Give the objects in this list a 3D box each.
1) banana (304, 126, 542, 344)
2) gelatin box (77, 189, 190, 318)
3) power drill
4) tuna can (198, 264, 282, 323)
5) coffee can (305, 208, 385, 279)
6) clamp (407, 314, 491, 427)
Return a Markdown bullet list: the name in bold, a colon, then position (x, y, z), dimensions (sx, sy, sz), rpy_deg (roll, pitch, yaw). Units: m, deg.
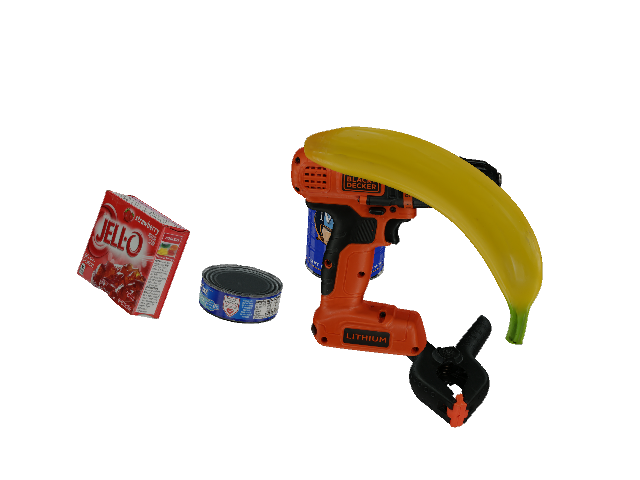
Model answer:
- **banana**: position (0.076, -0.023, 0.689), dimensions (0.198, 0.069, 0.037), rpy_deg (44, -2, 18)
- **gelatin box**: position (-0.146, 0.009, 0.824), dimensions (0.030, 0.073, 0.089), rpy_deg (14, 11, -45)
- **power drill**: position (0.064, 0.007, 0.960), dimensions (0.184, 0.188, 0.057), rpy_deg (6, 18, 11)
- **tuna can**: position (-0.084, 0.056, 1.121), dimensions (0.086, 0.034, 0.086), rpy_deg (10, 18, -3)
- **coffee can**: position (0.035, -0.031, 1.341), dimensions (0.103, 0.140, 0.103), rpy_deg (2, 27, -1)
- **clamp**: position (0.135, 0.123, 1.083), dimensions (0.120, 0.039, 0.171), rpy_deg (-8, 34, -9)
